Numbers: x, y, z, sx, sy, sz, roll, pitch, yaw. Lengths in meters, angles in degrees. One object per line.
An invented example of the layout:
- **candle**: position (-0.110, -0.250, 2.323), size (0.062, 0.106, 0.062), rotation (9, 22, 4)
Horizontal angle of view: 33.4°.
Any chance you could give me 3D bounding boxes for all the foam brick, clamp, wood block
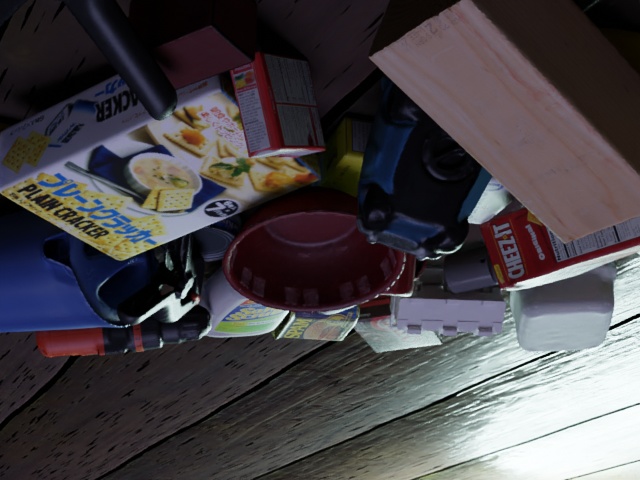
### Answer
- **foam brick**: position (-0.091, -0.148, 0.756), size (0.078, 0.053, 0.051), rotation (-13, 152, 29)
- **clamp**: position (-0.178, -0.173, 0.686), size (0.165, 0.036, 0.210), rotation (15, 143, 13)
- **wood block**: position (0.142, -0.103, 0.724), size (0.206, 0.090, 0.090), rotation (40, 139, -23)
- **clamp**: position (-0.140, 0.030, 1.039), size (0.039, 0.120, 0.171), rotation (32, 179, 8)

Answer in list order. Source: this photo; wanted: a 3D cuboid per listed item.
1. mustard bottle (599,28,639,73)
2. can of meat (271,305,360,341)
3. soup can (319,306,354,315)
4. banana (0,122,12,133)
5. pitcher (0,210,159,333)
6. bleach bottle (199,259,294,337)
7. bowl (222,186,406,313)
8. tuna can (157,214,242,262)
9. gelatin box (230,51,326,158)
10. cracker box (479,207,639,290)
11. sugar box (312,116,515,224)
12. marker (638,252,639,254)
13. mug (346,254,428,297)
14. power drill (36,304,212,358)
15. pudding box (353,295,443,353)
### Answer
- **mustard bottle**: position (0.211, -0.093, 0.863), size (0.096, 0.058, 0.192), rotation (3, 155, -1)
- **can of meat**: position (-0.006, 0.081, 1.253), size (0.083, 0.057, 0.102), rotation (5, 155, -15)
- **soup can**: position (0.032, 0.035, 1.137), size (0.068, 0.068, 0.102), rotation (18, 151, -33)
- **banana**: position (-0.277, -0.076, 0.934), size (0.197, 0.037, 0.070), rotation (17, 149, -32)
- **pitcher**: position (-0.292, 0.034, 1.080), size (0.243, 0.145, 0.149), rotation (-8, 125, 26)
- **bleach bottle**: position (-0.071, 0.047, 1.120), size (0.102, 0.068, 0.251), rotation (-1, 165, -12)
- **bowl**: position (-0.006, 0.001, 0.949), size (0.162, 0.055, 0.162), rotation (-2, 146, -2)
- **tuna can**: position (-0.122, -0.010, 1.080), size (0.086, 0.034, 0.086), rotation (1, 155, 0)
- **gelatin box**: position (-0.031, -0.100, 0.801), size (0.030, 0.073, 0.089), rotation (-12, 180, 23)
- **cracker box**: position (0.277, -0.020, 0.948), size (0.214, 0.072, 0.163), rotation (-22, 170, 38)
- **sugar box**: position (0.088, -0.058, 0.958), size (0.176, 0.048, 0.093), rotation (10, 154, -16)
- **marker**: position (0.337, 0.005, 1.123), size (0.020, 0.020, 0.120), rotation (-19, 149, 36)
- **mug**: position (0.061, 0.013, 1.042), size (0.117, 0.081, 0.093), rotation (7, 176, -43)
- **power drill**: position (-0.215, 0.093, 1.199), size (0.184, 0.057, 0.188), rotation (-4, 179, -7)
- **pudding box**: position (0.093, 0.099, 1.310), size (0.090, 0.039, 0.113), rotation (-9, 154, 18)
